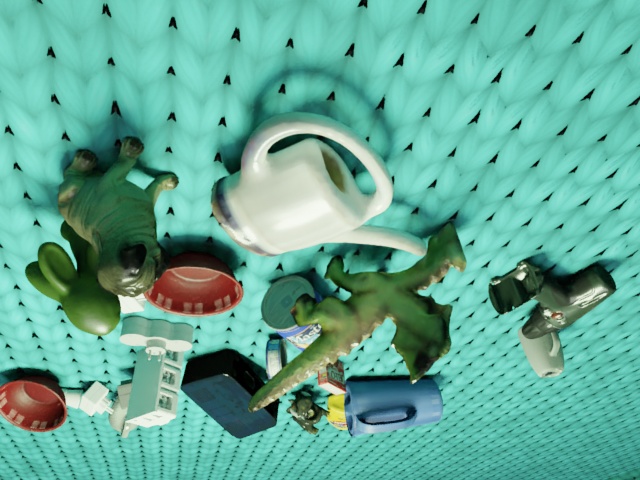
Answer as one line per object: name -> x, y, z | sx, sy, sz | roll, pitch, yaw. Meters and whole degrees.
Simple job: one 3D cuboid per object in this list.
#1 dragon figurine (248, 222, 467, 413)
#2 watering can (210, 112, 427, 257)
dragon figurine -> 0.082, 0.133, 0.779 | 0.243, 0.416, 0.120 | 11, 147, 53
watering can -> 0.002, -0.035, 0.699 | 0.223, 0.106, 0.342 | -20, 140, 22
